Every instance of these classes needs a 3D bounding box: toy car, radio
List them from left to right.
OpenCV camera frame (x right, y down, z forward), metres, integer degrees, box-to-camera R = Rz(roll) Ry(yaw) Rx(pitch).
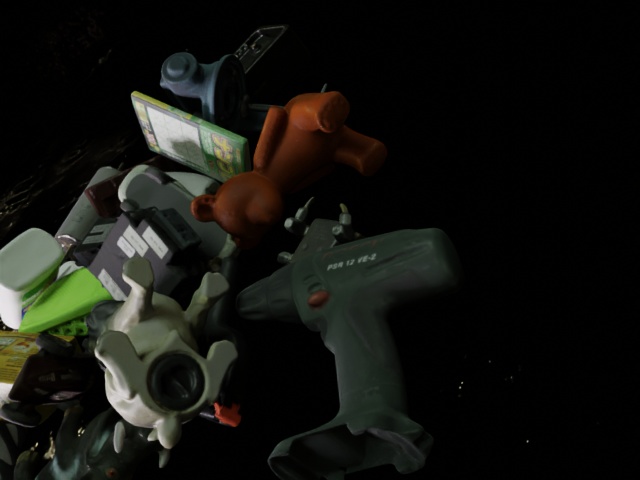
[{"bbox_3d":[-0.282,0.154,0.598,0.202,0.053,0.089,117,178,-75],"label":"toy car"},{"bbox_3d":[-0.184,-0.031,0.709,0.202,0.056,0.073,33,86,19],"label":"toy car"},{"bbox_3d":[-0.134,-0.272,0.943,0.229,0.073,0.131,-48,36,-5],"label":"radio"}]

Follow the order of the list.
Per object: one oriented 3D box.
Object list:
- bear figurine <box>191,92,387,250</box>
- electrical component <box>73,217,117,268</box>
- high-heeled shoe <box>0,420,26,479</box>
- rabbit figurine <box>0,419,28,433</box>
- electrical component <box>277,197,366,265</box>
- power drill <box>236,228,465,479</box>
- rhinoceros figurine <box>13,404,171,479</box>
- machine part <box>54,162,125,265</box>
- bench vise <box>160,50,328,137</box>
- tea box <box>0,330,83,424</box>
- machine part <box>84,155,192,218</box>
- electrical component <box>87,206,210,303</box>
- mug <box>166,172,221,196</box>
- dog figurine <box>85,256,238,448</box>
[{"bbox_3d":[-0.041,-0.070,0.613,0.196,0.120,0.132,-52,40,-7],"label":"bear figurine"},{"bbox_3d":[-0.307,0.007,0.760,0.119,0.047,0.075,-3,44,27],"label":"electrical component"},{"bbox_3d":[-0.338,0.299,0.581,0.249,0.145,0.086,42,101,20],"label":"high-heeled shoe"},{"bbox_3d":[-0.464,0.276,0.688,0.173,0.121,0.162,-28,28,-10],"label":"rabbit figurine"},{"bbox_3d":[-0.001,-0.001,0.564,0.078,0.045,0.102,-53,36,-14],"label":"electrical component"},{"bbox_3d":[0.011,0.090,0.443,0.232,0.085,0.207,-23,33,23],"label":"power drill"},{"bbox_3d":[-0.232,0.226,0.540,0.190,0.073,0.112,-38,34,9],"label":"rhinoceros figurine"},{"bbox_3d":[-0.414,-0.051,0.993,0.079,0.079,0.243,-13,45,36],"label":"machine part"},{"bbox_3d":[-0.111,-0.174,0.770,0.241,0.223,0.129,7,60,12],"label":"bench vise"},{"bbox_3d":[-0.401,0.173,0.699,0.170,0.068,0.098,1,28,23],"label":"tea box"},{"bbox_3d":[-0.296,-0.094,0.884,0.179,0.056,0.179,-23,15,6],"label":"machine part"},{"bbox_3d":[-0.203,0.027,0.650,0.134,0.115,0.058,-46,-8,26],"label":"electrical component"},{"bbox_3d":[-0.197,-0.052,0.779,0.107,0.080,0.109,-1,47,31],"label":"mug"},{"bbox_3d":[-0.176,0.124,0.528,0.190,0.121,0.172,-39,36,44],"label":"dog figurine"}]
